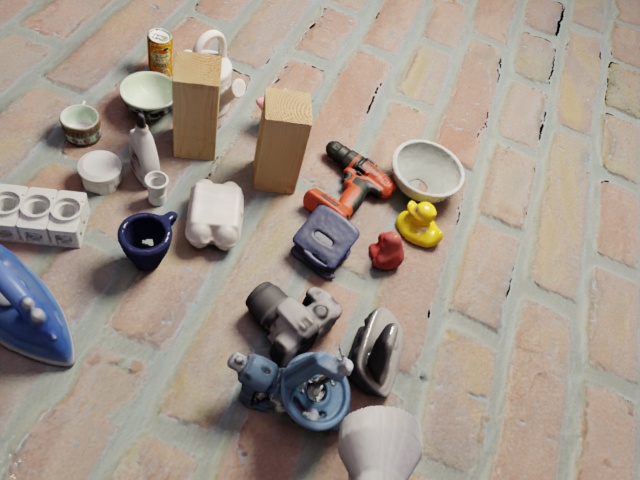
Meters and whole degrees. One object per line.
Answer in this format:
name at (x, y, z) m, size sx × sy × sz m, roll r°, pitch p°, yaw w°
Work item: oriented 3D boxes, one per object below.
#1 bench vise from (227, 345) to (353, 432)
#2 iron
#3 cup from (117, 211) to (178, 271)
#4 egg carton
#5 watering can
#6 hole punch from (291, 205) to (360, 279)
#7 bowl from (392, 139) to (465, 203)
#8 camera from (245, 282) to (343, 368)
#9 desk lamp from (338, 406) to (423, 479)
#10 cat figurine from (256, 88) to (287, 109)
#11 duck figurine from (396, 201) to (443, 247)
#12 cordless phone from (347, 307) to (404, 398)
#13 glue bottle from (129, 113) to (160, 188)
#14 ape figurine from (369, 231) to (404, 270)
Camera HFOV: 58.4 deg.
bench vise at (-0.039, 0.221, 0.870) m, size 0.207 × 0.219 × 0.121 m, roll 6°, pitch 55°, yaw -10°
iron at (-0.482, 0.087, 0.898) m, size 0.258 × 0.141 × 0.119 m, roll 38°, pitch 56°, yaw 12°
cup at (-0.303, 0.004, 1.030) m, size 0.091 × 0.095 × 0.118 m, roll 37°, pitch 56°, yaw 12°
egg carton at (-0.202, -0.050, 1.108) m, size 0.107 × 0.069 × 0.150 m, roll 5°, pitch 55°, yaw -11°
watering can at (-0.233, -0.362, 1.238) m, size 0.173 × 0.194 × 0.101 m, roll 21°, pitch 54°, yaw 1°
hole punch at (0.010, 0.004, 1.111) m, size 0.108 × 0.091 × 0.101 m, roll 36°, pitch 55°, yaw 11°
bowl at (0.231, -0.140, 1.276) m, size 0.167 × 0.074 × 0.167 m, roll 7°, pitch 55°, yaw -10°
camera at (-0.052, 0.125, 1.006) m, size 0.136 × 0.101 × 0.143 m, roll 43°, pitch 57°, yaw 16°
desk lamp at (0.067, 0.362, 0.804) m, size 0.118 × 0.213 × 0.203 m, roll 14°, pitch 54°, yaw -4°
cat figurine at (-0.078, -0.279, 1.267) m, size 0.128 × 0.118 × 0.067 m, roll 23°, pitch 54°, yaw 2°
duck figurine at (0.217, -0.040, 1.197) m, size 0.104 × 0.086 × 0.078 m, roll 38°, pitch 56°, yaw 13°
cordless phone at (0.112, 0.169, 0.965) m, size 0.094 × 0.185 × 0.147 m, roll 20°, pitch 54°, yaw 0°
glue bottle at (-0.339, -0.179, 1.098) m, size 0.037 × 0.173 × 0.078 m, roll -31°, pitch 68°, yaw -29°
ape figurine at (0.136, 0.015, 1.135) m, size 0.076 × 0.092 × 0.078 m, roll 32°, pitch 55°, yaw 9°
